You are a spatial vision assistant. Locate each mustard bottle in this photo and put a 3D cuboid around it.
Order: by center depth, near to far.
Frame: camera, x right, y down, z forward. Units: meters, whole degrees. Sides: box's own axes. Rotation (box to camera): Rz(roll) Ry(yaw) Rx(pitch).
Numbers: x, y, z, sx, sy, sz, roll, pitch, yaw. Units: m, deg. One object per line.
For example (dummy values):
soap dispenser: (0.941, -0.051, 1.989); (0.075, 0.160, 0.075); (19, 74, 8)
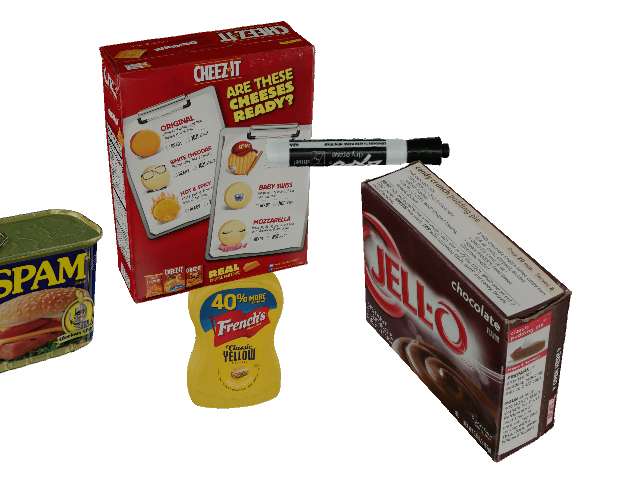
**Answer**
mustard bottle: (-0.086, 0.075, 1.084); (0.096, 0.192, 0.058); (-3, 23, -15)

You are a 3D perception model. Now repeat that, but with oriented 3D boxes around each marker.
marker: (0.025, -0.058, 0.707); (0.121, 0.020, 0.020); (-1, 0, -1)

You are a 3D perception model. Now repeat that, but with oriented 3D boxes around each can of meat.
can of meat: (-0.196, 0.033, 0.699); (0.101, 0.084, 0.058); (-14, 30, -41)

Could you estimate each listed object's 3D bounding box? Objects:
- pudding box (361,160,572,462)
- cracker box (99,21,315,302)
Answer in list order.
pudding box: (0.062, 0.030, 0.487); (0.039, 0.090, 0.114); (-25, 45, -21)
cracker box: (-0.093, -0.066, 0.901); (0.164, 0.214, 0.072); (-12, 35, -21)
